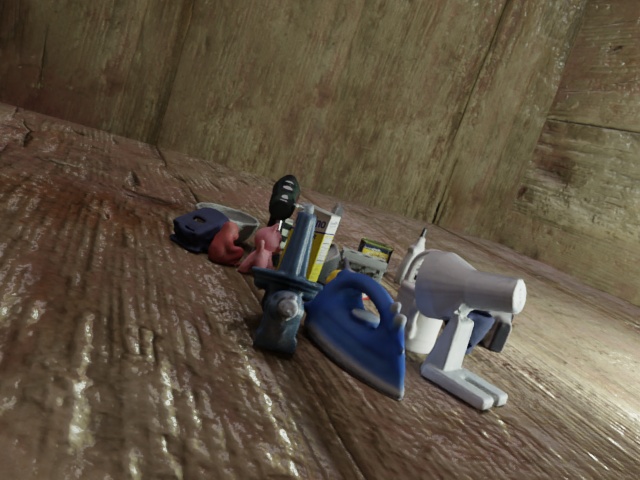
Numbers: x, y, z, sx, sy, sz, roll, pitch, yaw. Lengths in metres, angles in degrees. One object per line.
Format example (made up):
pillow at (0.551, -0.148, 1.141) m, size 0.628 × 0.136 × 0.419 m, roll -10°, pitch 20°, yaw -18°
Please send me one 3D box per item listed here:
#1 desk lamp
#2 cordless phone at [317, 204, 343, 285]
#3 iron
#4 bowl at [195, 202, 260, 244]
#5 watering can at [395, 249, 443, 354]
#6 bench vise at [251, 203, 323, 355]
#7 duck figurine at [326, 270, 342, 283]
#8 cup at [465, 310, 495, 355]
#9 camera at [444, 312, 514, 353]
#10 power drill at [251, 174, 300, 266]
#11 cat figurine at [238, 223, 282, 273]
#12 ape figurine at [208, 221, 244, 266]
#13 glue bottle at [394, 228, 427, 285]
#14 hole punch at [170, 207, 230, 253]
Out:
desk lamp at (0.247, 0.141, 0.973) m, size 0.202 × 0.213 × 0.118 m, roll 27°, pitch 13°, yaw 39°
cordless phone at (0.012, 0.005, 1.358) m, size 0.094 × 0.185 × 0.147 m, roll 16°, pitch 10°, yaw -10°
iron at (0.078, 0.131, 0.933) m, size 0.119 × 0.141 × 0.257 m, roll 11°, pitch 12°, yaw -34°
bowl at (-0.238, -0.034, 1.434) m, size 0.167 × 0.075 × 0.167 m, roll 18°, pitch 10°, yaw -3°
watering can at (0.200, 0.109, 1.112) m, size 0.101 × 0.194 × 0.173 m, roll 17°, pitch 10°, yaw -6°
bench vise at (-0.034, 0.058, 0.903) m, size 0.122 × 0.220 × 0.206 m, roll 13°, pitch 12°, yaw -26°
duck figurine at (0.031, 0.104, 1.152) m, size 0.077 × 0.086 × 0.104 m, roll 16°, pitch 11°, yaw -12°
cup at (0.291, 0.184, 1.157) m, size 0.091 × 0.095 × 0.118 m, roll 23°, pitch 11°, yaw 23°
camera at (0.358, 0.174, 1.307) m, size 0.137 × 0.101 × 0.143 m, roll 18°, pitch 10°, yaw -2°
power drill at (-0.103, -0.052, 1.388) m, size 0.075 × 0.208 × 0.229 m, roll 17°, pitch 10°, yaw -6°
cat figurine at (-0.121, 0.016, 1.259) m, size 0.067 × 0.118 × 0.128 m, roll 19°, pitch 10°, yaw 5°
ape figurine at (-0.202, 0.004, 1.248) m, size 0.076 × 0.092 × 0.077 m, roll 10°, pitch 13°, yaw -40°
glue bottle at (0.268, 0.046, 1.618) m, size 0.078 × 0.173 × 0.037 m, roll 9°, pitch 14°, yaw -43°
hole punch at (-0.270, -0.026, 1.293) m, size 0.108 × 0.091 × 0.101 m, roll 26°, pitch 13°, yaw 37°
